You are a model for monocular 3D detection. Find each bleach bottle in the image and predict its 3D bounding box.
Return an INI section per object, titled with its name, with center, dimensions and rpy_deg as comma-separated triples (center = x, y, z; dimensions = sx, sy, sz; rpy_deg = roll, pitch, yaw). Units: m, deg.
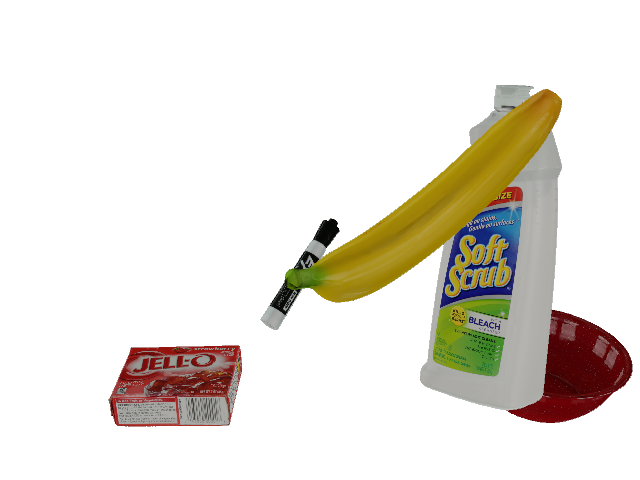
[bleach bottle]
center = 0.139, 0.002, 0.854
dimensions = 0.103, 0.251, 0.067
rpy_deg = 13, 15, 41

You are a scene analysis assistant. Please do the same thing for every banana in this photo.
[banana]
center = 0.068, -0.018, 0.652
dimensions = 0.197, 0.037, 0.069
rpy_deg = -37, -12, -5

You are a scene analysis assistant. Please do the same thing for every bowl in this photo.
[bowl]
center = 0.211, 0.125, 1.019
dimensions = 0.162, 0.055, 0.162
rpy_deg = 4, 26, -2

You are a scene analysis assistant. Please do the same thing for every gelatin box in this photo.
[gelatin box]
center = -0.108, 0.109, 0.810
dimensions = 0.089, 0.030, 0.073
rpy_deg = -1, 24, 5

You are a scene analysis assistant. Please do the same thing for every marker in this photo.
[marker]
center = -0.017, 0.030, 1.013
dimensions = 0.020, 0.121, 0.020
rpy_deg = 29, -17, 9
